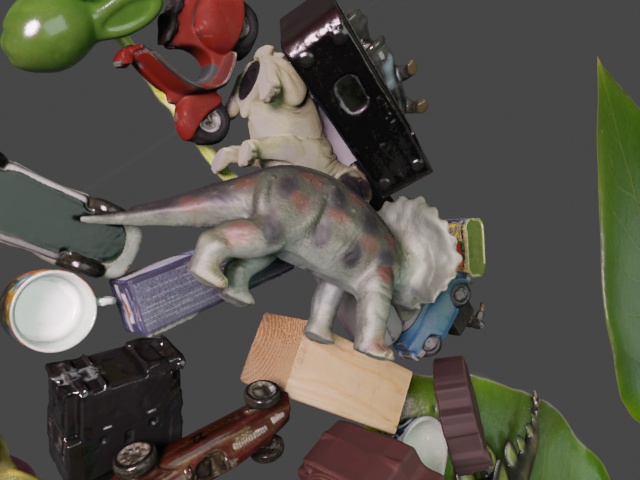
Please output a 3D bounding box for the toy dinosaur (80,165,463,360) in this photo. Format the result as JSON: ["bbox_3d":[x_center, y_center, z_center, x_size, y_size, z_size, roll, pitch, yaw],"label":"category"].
[{"bbox_3d":[-0.008,-0.004,0.559,0.404,0.131,0.192,30,70,-24],"label":"toy dinosaur"}]

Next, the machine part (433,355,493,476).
[{"bbox_3d":[0.224,0.272,0.848,0.179,0.056,0.179,-16,90,-76],"label":"machine part"}]

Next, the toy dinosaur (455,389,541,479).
[{"bbox_3d":[0.312,0.468,0.944,0.471,0.105,0.198,-39,110,-41],"label":"toy dinosaur"}]

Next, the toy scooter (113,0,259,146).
[{"bbox_3d":[-0.145,-0.203,0.580,0.135,0.075,0.183,19,80,-39],"label":"toy scooter"}]

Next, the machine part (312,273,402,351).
[{"bbox_3d":[0.047,0.069,0.737,0.079,0.079,0.243,-47,117,-33],"label":"machine part"}]

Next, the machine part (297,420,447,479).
[{"bbox_3d":[0.077,0.339,0.670,0.087,0.202,0.200,-36,112,-33],"label":"machine part"}]

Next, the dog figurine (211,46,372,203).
[{"bbox_3d":[-0.013,-0.122,0.647,0.190,0.121,0.172,16,93,-33],"label":"dog figurine"}]

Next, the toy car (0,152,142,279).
[{"bbox_3d":[-0.259,-0.024,0.483,0.201,0.056,0.073,29,77,-36],"label":"toy car"}]

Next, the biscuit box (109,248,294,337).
[{"bbox_3d":[-0.122,0.038,0.598,0.202,0.059,0.062,-23,102,-40],"label":"biscuit box"}]

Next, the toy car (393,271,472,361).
[{"bbox_3d":[0.149,0.098,0.822,0.103,0.109,0.161,36,75,-10],"label":"toy car"}]

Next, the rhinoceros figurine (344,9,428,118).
[{"bbox_3d":[0.080,-0.235,0.760,0.073,0.112,0.190,-41,133,-4],"label":"rhinoceros figurine"}]

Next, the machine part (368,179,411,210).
[{"bbox_3d":[0.095,-0.054,0.812,0.138,0.039,0.084,48,67,-32],"label":"machine part"}]

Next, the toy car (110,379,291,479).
[{"bbox_3d":[-0.107,0.211,0.528,0.202,0.053,0.089,-17,115,-35],"label":"toy car"}]

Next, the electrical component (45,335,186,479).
[{"bbox_3d":[-0.191,0.167,0.508,0.115,0.058,0.134,-11,120,-38],"label":"electrical component"}]

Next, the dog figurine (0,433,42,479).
[{"bbox_3d":[-0.287,0.133,0.421,0.219,0.109,0.191,51,55,-33],"label":"dog figurine"}]

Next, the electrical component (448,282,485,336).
[{"bbox_3d":[0.245,0.120,0.933,0.078,0.045,0.102,-47,118,-34],"label":"electrical component"}]

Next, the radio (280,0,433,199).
[{"bbox_3d":[0.044,-0.166,0.628,0.229,0.073,0.131,51,18,-27],"label":"radio"}]

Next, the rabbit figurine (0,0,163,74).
[{"bbox_3d":[-0.238,-0.237,0.493,0.159,0.121,0.170,-2,108,-49],"label":"rabbit figurine"}]
